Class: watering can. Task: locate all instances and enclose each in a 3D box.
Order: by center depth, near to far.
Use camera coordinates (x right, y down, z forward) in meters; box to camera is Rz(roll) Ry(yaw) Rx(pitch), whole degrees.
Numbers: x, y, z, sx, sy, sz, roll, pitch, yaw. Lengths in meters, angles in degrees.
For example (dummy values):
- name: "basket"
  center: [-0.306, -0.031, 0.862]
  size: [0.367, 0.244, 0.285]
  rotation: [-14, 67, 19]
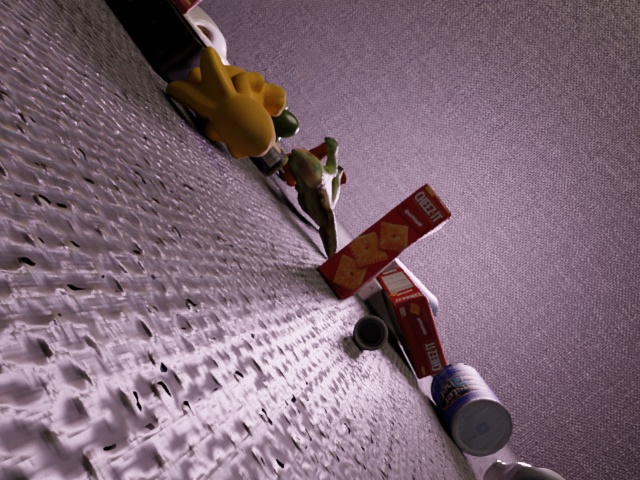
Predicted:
- name: "watering can"
  center: [-0.304, -0.528, 1.405]
  size: [0.229, 0.104, 0.342]
  rotation: [56, 7, 36]

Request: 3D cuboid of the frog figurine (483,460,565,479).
- name: "frog figurine"
  center: [0.239, 0.306, 0.562]
  size: [0.139, 0.122, 0.158]
  rotation: [33, 5, 31]

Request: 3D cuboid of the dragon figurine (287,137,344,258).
- name: "dragon figurine"
  center: [0.003, -0.055, 1.090]
  size: [0.401, 0.122, 0.249]
  rotation: [73, 9, -47]
